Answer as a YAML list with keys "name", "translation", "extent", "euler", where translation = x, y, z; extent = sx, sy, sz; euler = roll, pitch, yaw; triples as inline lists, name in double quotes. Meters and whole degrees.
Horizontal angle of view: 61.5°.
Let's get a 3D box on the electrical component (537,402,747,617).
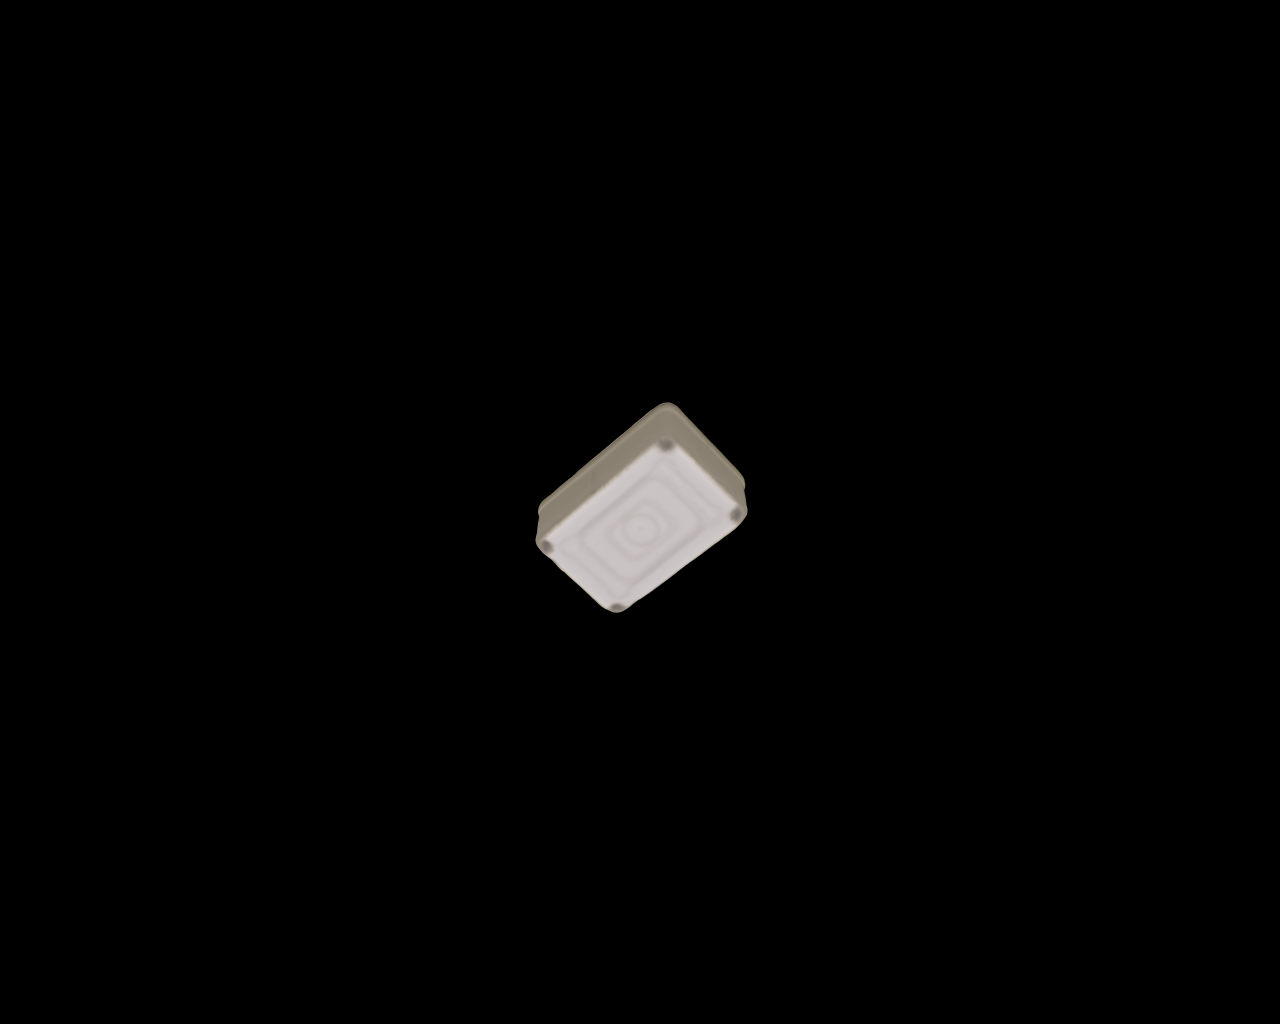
- name: "electrical component"
  translation: [0.001, -0.003, 0.650]
  extent: [0.113, 0.078, 0.057]
  euler: [-38, 22, 18]
